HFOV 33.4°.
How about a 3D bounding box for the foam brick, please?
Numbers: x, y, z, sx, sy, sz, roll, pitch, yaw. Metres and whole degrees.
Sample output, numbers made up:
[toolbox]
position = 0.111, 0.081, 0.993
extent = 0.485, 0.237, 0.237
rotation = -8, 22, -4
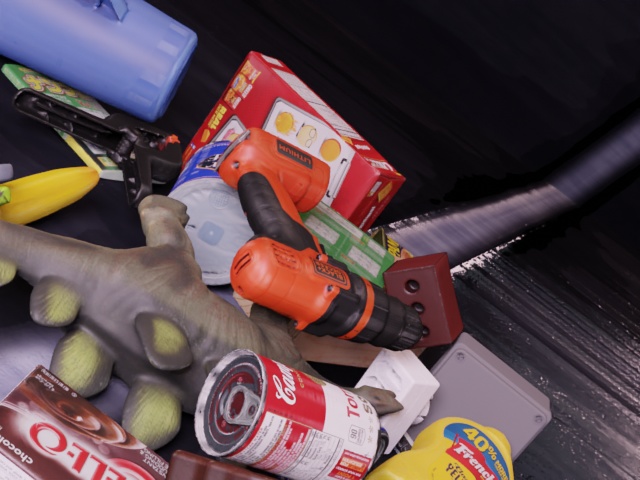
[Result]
[foam brick]
position = 0.096, 0.057, 0.991
extent = 0.051, 0.053, 0.078
rotation = -37, 114, -66

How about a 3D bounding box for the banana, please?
[banana]
position = -0.233, -0.029, 0.836
extent = 0.197, 0.070, 0.037
rotation = -55, 132, -78

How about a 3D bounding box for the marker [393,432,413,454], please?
[marker]
position = 0.093, 0.207, 0.937
extent = 0.020, 0.020, 0.121
rotation = 18, 27, -46

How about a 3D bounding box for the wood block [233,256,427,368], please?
[wood block]
position = 0.028, 0.063, 1.055
extent = 0.205, 0.090, 0.091
rotation = 15, 29, -50

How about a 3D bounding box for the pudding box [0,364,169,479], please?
[pudding box]
position = -0.148, 0.135, 0.629
extent = 0.113, 0.039, 0.090
rotation = 37, 18, -3

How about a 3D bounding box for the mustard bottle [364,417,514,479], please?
[mustard bottle]
position = 0.112, 0.198, 0.879
extent = 0.096, 0.058, 0.191
rotation = 53, 31, 10

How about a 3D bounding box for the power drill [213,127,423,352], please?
[power drill]
position = -0.006, 0.001, 0.868
extent = 0.184, 0.057, 0.188
rotation = 26, 28, -37

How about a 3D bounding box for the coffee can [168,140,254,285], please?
[coffee can]
position = -0.095, -0.030, 1.028
extent = 0.102, 0.103, 0.140
rotation = 34, 18, -10

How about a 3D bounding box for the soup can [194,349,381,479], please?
[soup can]
position = -0.019, 0.118, 0.680
extent = 0.102, 0.069, 0.068
rotation = 27, 21, -34

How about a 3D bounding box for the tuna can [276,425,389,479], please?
[tuna can]
position = 0.009, 0.159, 0.791
extent = 0.034, 0.086, 0.086
rotation = 49, 21, 27

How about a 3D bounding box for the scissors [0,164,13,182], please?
[scissors]
position = -0.291, -0.037, 0.738
extent = 0.201, 0.096, 0.016
rotation = -26, 108, -72

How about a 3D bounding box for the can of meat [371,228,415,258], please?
[can of meat]
position = 0.089, 0.043, 1.274
extent = 0.084, 0.057, 0.102
rotation = 37, 18, -12

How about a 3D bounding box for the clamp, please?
[clamp]
position = -0.200, -0.097, 1.052
extent = 0.164, 0.036, 0.209
rotation = 38, 15, 4

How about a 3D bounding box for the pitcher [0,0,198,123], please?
[pitcher]
position = -0.251, -0.227, 1.099
extent = 0.242, 0.145, 0.149
rotation = 27, 13, -7

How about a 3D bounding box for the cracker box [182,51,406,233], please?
[cracker box]
position = -0.036, -0.072, 1.145
extent = 0.214, 0.164, 0.072
rotation = 46, 22, 24
